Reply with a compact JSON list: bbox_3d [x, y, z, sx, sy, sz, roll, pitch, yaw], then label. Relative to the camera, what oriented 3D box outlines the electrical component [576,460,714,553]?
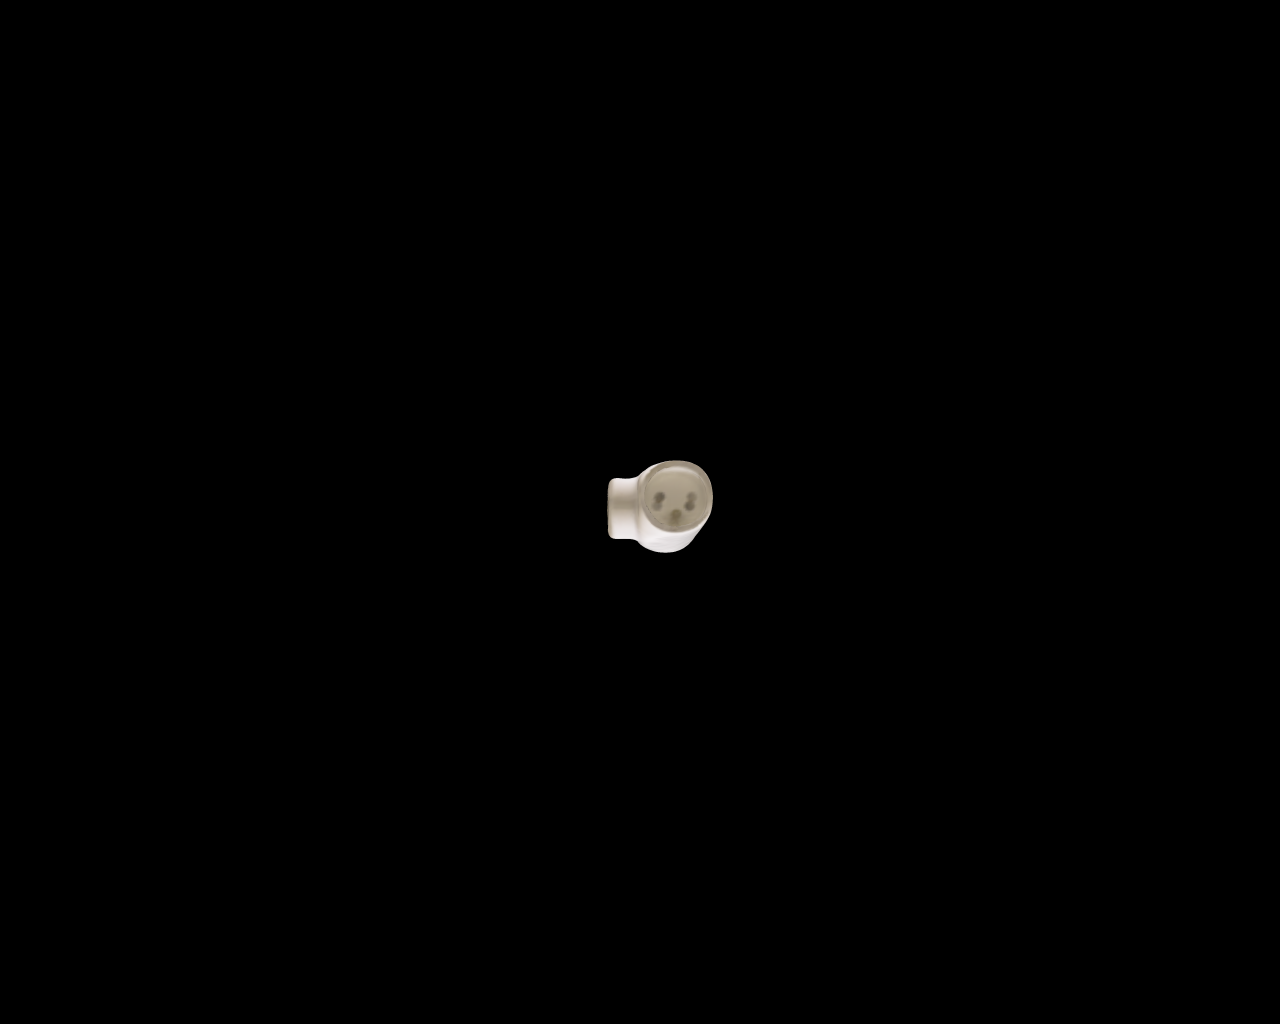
[{"bbox_3d":[0.001,-0.003,0.650,0.079,0.044,0.077,1,-11,-4],"label":"electrical component"}]
